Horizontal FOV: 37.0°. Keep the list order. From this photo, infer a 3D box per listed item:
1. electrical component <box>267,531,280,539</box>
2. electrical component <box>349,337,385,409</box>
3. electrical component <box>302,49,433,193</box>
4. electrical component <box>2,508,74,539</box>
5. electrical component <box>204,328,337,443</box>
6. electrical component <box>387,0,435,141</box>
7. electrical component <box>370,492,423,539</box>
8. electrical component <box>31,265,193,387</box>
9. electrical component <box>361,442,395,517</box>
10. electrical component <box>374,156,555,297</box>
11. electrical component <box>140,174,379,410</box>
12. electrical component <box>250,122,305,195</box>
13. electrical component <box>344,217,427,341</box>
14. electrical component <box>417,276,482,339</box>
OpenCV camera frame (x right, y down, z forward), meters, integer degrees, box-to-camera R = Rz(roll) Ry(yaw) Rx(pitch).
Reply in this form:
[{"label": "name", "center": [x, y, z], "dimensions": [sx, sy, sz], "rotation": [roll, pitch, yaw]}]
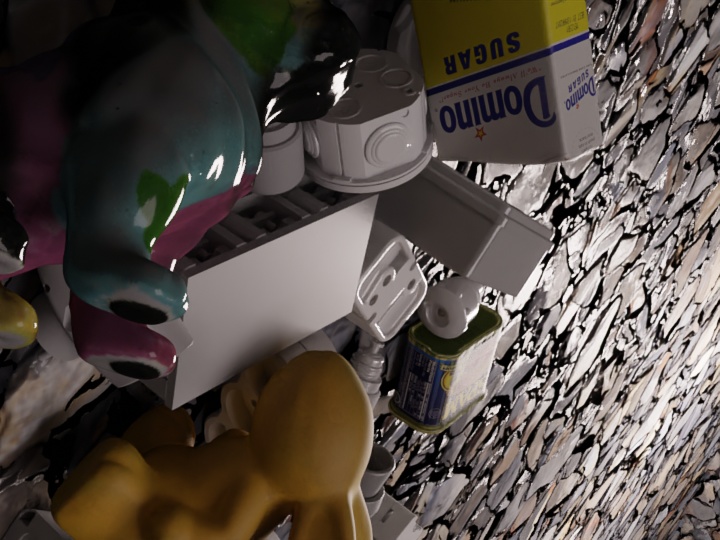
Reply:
[{"label": "electrical component", "center": [-0.092, 0.227, 0.833], "dimensions": [0.055, 0.048, 0.066], "rotation": [-19, 135, -39]}, {"label": "electrical component", "center": [-0.002, 0.089, 0.838], "dimensions": [0.040, 0.040, 0.078], "rotation": [-2, 121, -58]}, {"label": "electrical component", "center": [0.001, -0.086, 0.619], "dimensions": [0.080, 0.080, 0.051], "rotation": [-40, 143, -29]}, {"label": "electrical component", "center": [-0.183, 0.204, 0.624], "dimensions": [0.113, 0.078, 0.057], "rotation": [-57, 150, -1]}, {"label": "electrical component", "center": [-0.048, 0.079, 0.710], "dimensions": [0.074, 0.052, 0.138], "rotation": [-31, 162, -40]}, {"label": "electrical component", "center": [0.078, -0.133, 0.667], "dimensions": [0.060, 0.108, 0.108], "rotation": [-35, 146, -49]}, {"label": "electrical component", "center": [0.007, 0.257, 1.014], "dimensions": [0.089, 0.056, 0.050], "rotation": [-48, 151, -17]}, {"label": "electrical component", "center": [-0.134, 0.020, 0.526], "dimensions": [0.079, 0.077, 0.043], "rotation": [-26, -170, 21]}, {"label": "electrical component", "center": [0.002, 0.184, 0.941], "dimensions": [0.045, 0.045, 0.055], "rotation": [-20, 135, -50]}, {"label": "electrical component", "center": [0.066, -0.036, 0.744], "dimensions": [0.056, 0.109, 0.109], "rotation": [-58, 153, 8]}, {"label": "electrical component", "center": [-0.067, 0.000, 0.614], "dimensions": [0.150, 0.062, 0.089], "rotation": [-27, 140, -44]}, {"label": "electrical component", "center": [-0.051, -0.076, 0.583], "dimensions": [0.040, 0.040, 0.078], "rotation": [-39, 147, -31]}, {"label": "electrical component", "center": [0.000, 0.000, 0.727], "dimensions": [0.053, 0.059, 0.095], "rotation": [-51, 152, -11]}, {"label": "electrical component", "center": [0.081, 0.025, 0.904], "dimensions": [0.062, 0.048, 0.048], "rotation": [-36, 147, -46]}]
